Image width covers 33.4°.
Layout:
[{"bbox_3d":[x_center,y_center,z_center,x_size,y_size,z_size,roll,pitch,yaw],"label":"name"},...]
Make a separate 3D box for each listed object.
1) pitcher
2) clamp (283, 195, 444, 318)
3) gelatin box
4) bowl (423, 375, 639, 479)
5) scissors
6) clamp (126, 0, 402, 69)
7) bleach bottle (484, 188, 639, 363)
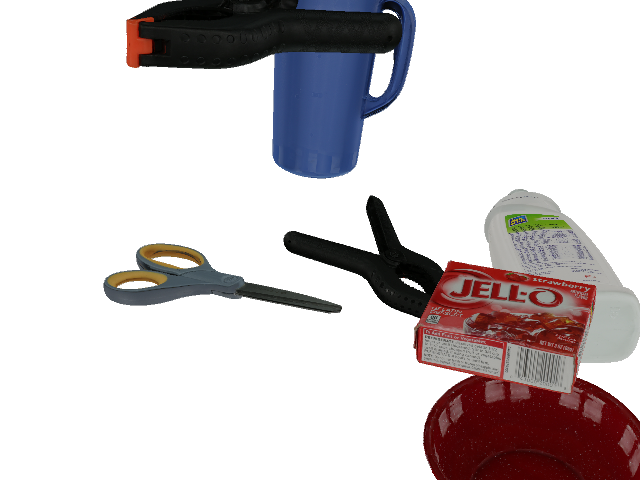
[{"bbox_3d":[0.013,-0.202,1.294,0.144,0.243,0.149,-9,29,-27],"label":"pitcher"},{"bbox_3d":[0.069,0.030,1.232,0.164,0.036,0.210,-19,50,-38],"label":"clamp"},{"bbox_3d":[0.105,0.046,0.602,0.089,0.030,0.073,10,32,18],"label":"gelatin box"},{"bbox_3d":[0.154,0.164,0.769,0.162,0.055,0.162,-1,35,0],"label":"bowl"},{"bbox_3d":[-0.087,0.040,0.814,0.096,0.016,0.202,-26,32,-37],"label":"scissors"},{"bbox_3d":[-0.048,-0.136,0.668,0.171,0.039,0.120,-9,23,-29],"label":"clamp"},{"bbox_3d":[0.205,0.016,0.954,0.102,0.068,0.251,0,26,2],"label":"bleach bottle"}]
